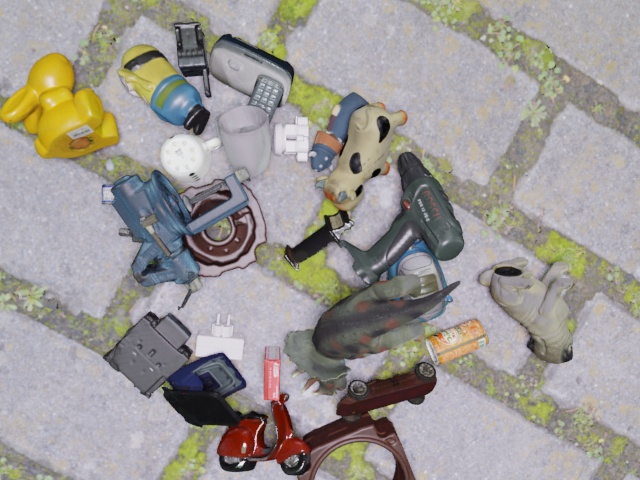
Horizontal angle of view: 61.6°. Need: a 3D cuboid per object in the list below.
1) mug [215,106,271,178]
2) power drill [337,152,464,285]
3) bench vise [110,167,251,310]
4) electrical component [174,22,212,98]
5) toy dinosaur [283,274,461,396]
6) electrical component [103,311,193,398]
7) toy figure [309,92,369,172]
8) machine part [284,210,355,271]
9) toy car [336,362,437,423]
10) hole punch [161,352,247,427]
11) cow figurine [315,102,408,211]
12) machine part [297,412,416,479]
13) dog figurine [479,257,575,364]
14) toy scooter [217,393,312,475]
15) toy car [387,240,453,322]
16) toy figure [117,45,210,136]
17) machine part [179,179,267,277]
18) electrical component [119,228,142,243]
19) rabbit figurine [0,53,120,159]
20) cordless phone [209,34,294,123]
[{"bbox_3d":[-0.133,-0.163,0.912,0.110,0.107,0.081,21,50,24],"label":"mug"},{"bbox_3d":[0.134,-0.027,0.947,0.207,0.232,0.085,-36,140,8],"label":"power drill"},{"bbox_3d":[-0.209,-0.031,0.868,0.241,0.129,0.223,-30,97,0],"label":"bench vise"},{"bbox_3d":[-0.217,-0.305,0.925,0.048,0.075,0.119,-6,97,-5],"label":"electrical component"},{"bbox_3d":[0.054,0.146,0.871,0.192,0.404,0.131,-18,69,-23],"label":"toy dinosaur"},{"bbox_3d":[-0.297,0.195,0.959,0.115,0.058,0.134,44,90,-8],"label":"electrical component"},{"bbox_3d":[0.031,-0.189,0.962,0.064,0.058,0.154,36,92,-7],"label":"toy figure"},{"bbox_3d":[-0.002,-0.003,0.969,0.139,0.084,0.039,-36,120,6],"label":"machine part"},{"bbox_3d":[0.120,0.273,0.976,0.202,0.053,0.089,-9,136,-19],"label":"toy car"},{"bbox_3d":[-0.199,0.264,0.948,0.116,0.092,0.142,-7,136,18],"label":"hole punch"},{"bbox_3d":[0.066,-0.137,0.929,0.086,0.127,0.194,36,122,29],"label":"cow figurine"},{"bbox_3d":[0.067,0.437,0.995,0.201,0.087,0.201,-22,97,-4],"label":"machine part"},{"bbox_3d":[0.387,0.142,1.006,0.173,0.121,0.190,8,114,27],"label":"dog figurine"},{"bbox_3d":[-0.102,0.346,0.967,0.184,0.075,0.135,-6,75,20],"label":"toy scooter"},{"bbox_3d":[0.183,0.079,0.973,0.109,0.103,0.161,-13,97,-5],"label":"toy car"},{"bbox_3d":[-0.261,-0.255,0.911,0.180,0.082,0.089,37,69,11],"label":"toy figure"},{"bbox_3d":[-0.180,-0.022,0.955,0.179,0.056,0.179,0,92,-5],"label":"machine part"},{"bbox_3d":[-0.311,-0.026,0.958,0.094,0.021,0.063,6,93,2],"label":"electrical component"},{"bbox_3d":[-0.439,-0.227,0.905,0.162,0.122,0.173,-23,82,6],"label":"rabbit figurine"},{"bbox_3d":[-0.137,-0.247,0.940,0.146,0.089,0.184,24,110,-7],"label":"cordless phone"}]
